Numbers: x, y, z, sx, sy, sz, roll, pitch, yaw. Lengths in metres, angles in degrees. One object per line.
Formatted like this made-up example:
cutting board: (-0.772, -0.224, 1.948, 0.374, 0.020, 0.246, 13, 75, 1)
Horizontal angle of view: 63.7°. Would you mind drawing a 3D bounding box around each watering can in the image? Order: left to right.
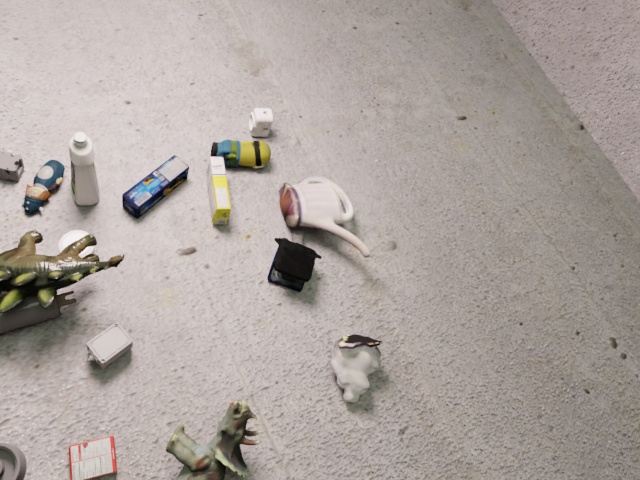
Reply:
watering can: (0.005, -0.076, 1.515, 0.225, 0.101, 0.355, -3, 45, -23)

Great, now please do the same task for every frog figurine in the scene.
frog figurine: (0.093, 0.334, 1.346, 0.137, 0.123, 0.158, -2, 98, -31)
